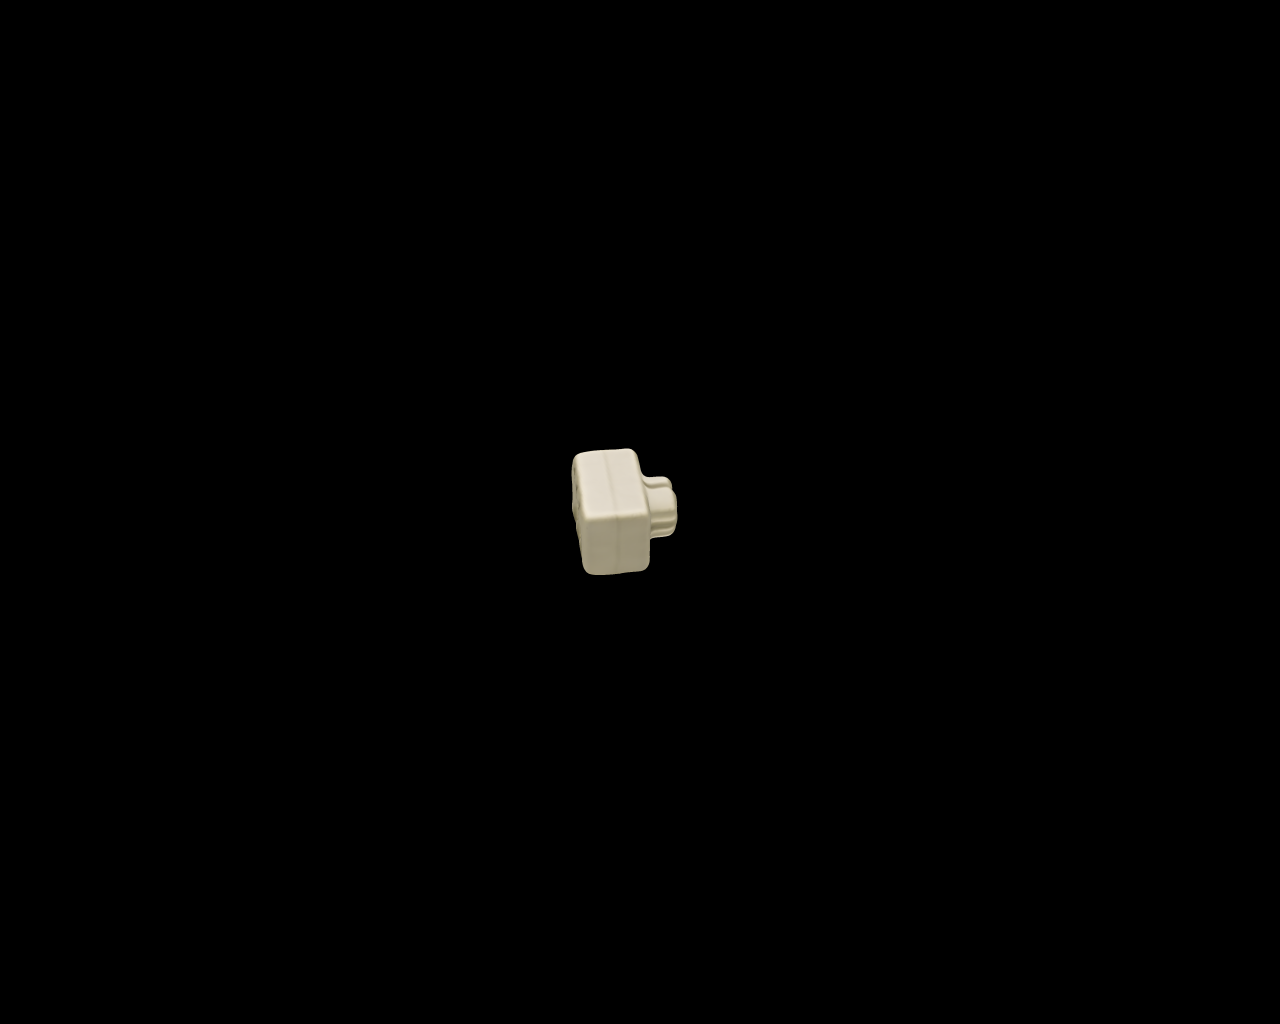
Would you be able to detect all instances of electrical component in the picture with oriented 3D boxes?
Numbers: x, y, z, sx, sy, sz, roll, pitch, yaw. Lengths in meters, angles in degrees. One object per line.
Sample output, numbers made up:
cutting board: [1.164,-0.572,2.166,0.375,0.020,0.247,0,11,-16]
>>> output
electrical component: [0.001,-0.003,0.650,0.077,0.047,0.066,-5,40,-6]
